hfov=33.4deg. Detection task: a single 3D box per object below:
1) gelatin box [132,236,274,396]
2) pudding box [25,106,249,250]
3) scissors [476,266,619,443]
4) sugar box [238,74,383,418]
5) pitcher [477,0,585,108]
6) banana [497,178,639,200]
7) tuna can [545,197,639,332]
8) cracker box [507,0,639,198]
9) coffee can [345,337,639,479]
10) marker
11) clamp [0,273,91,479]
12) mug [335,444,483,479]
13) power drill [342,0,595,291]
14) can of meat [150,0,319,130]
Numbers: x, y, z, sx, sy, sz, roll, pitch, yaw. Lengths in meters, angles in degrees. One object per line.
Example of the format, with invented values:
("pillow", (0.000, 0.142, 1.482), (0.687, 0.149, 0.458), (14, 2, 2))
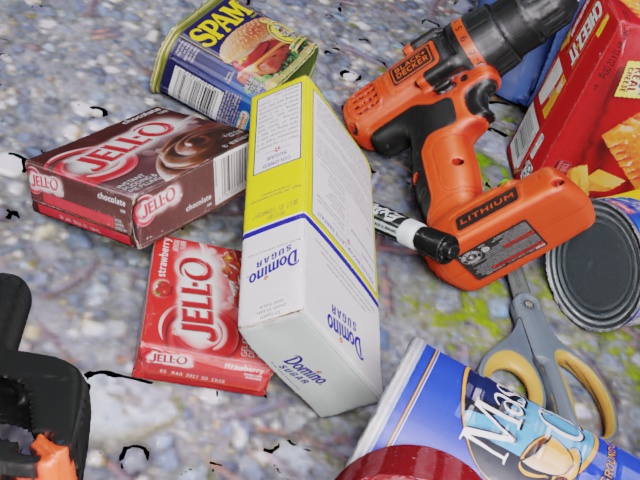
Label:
("gelatin box", (-0.061, 0.041, 0.591), (0.073, 0.030, 0.089), (11, 40, -10))
("pudding box", (-0.102, -0.040, 0.636), (0.090, 0.039, 0.113), (18, 31, 32))
("scissors", (0.116, 0.050, 0.670), (0.096, 0.016, 0.202), (-2, 45, -25))
("sugar box", (-0.004, 0.001, 0.601), (0.048, 0.093, 0.176), (-18, 45, 22))
("pitcher", (0.205, -0.226, 0.841), (0.144, 0.243, 0.149), (-15, 46, -32))
("banana", (0.218, -0.025, 0.741), (0.197, 0.070, 0.037), (-10, 56, -6))
("tuna can", (0.187, 0.015, 0.686), (0.033, 0.086, 0.086), (-6, 47, -32))
("cracker box", (0.268, -0.085, 0.774), (0.213, 0.164, 0.072), (11, 43, -12))
("coffee can", (0.082, 0.123, 0.505), (0.140, 0.103, 0.102), (28, 40, 7))
("marker", (0.042, -0.011, 0.665), (0.020, 0.020, 0.121), (-14, 26, -35))
("clamp", (-0.170, 0.069, 0.451), (0.164, 0.036, 0.210), (-16, 23, -31))
("mug", (0.025, 0.137, 0.420), (0.093, 0.117, 0.081), (43, 8, 5))
("power drill", (0.111, -0.073, 0.702), (0.057, 0.185, 0.188), (36, 29, -43))
("can of meat", (-0.058, -0.123, 0.759), (0.084, 0.058, 0.102), (30, 41, 6))
